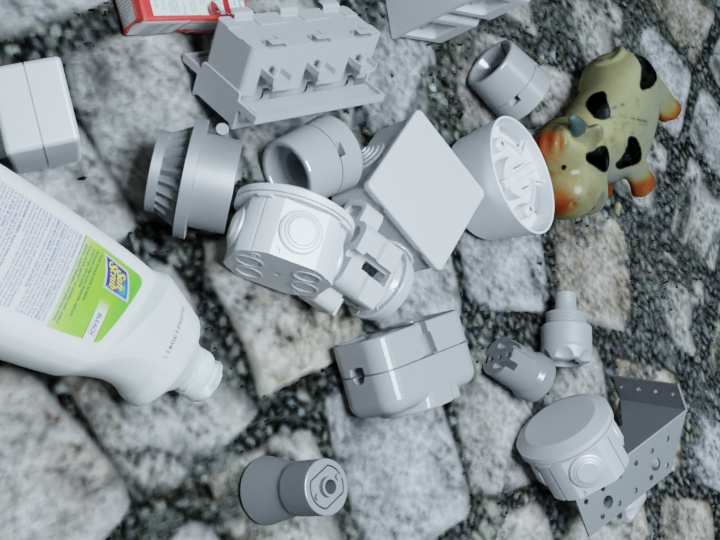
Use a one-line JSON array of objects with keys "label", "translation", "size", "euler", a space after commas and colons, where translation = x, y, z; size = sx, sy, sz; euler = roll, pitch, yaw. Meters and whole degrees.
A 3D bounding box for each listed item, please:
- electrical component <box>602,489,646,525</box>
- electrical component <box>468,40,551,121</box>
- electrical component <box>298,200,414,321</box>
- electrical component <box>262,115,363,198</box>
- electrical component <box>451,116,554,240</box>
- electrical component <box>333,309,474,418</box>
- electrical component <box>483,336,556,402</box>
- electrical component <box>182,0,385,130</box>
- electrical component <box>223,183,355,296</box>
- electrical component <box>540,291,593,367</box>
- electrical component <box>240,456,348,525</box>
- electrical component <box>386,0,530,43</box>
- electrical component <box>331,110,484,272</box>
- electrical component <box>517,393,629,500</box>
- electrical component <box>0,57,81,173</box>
[{"label": "electrical component", "translation": [0.232, 0.190, 0.930], "size": [0.061, 0.035, 0.035], "euler": [-40, 107, -43]}, {"label": "electrical component", "translation": [0.125, -0.160, 0.908], "size": [0.047, 0.055, 0.055], "euler": [39, 56, -24]}, {"label": "electrical component", "translation": [0.000, 0.000, 0.750], "size": [0.057, 0.058, 0.078], "euler": [36, 76, -33]}, {"label": "electrical component", "translation": [-0.034, -0.073, 0.742], "size": [0.047, 0.055, 0.055], "euler": [-30, 100, -38]}, {"label": "electrical component", "translation": [0.118, -0.073, 0.872], "size": [0.099, 0.064, 0.099], "euler": [12, 72, -40]}, {"label": "electrical component", "translation": [0.034, 0.069, 0.767], "size": [0.095, 0.054, 0.059], "euler": [-16, 90, -43]}, {"label": "electrical component", "translation": [0.127, 0.078, 0.861], "size": [0.046, 0.040, 0.040], "euler": [31, 60, -26]}, {"label": "electrical component", "translation": [-0.046, -0.142, 0.733], "size": [0.121, 0.063, 0.079], "euler": [-19, 52, -43]}, {"label": "electrical component", "translation": [-0.047, -0.020, 0.700], "size": [0.080, 0.080, 0.051], "euler": [29, 67, -34]}, {"label": "electrical component", "translation": [0.174, 0.049, 0.907], "size": [0.043, 0.043, 0.062], "euler": [19, 66, -38]}, {"label": "electrical component", "translation": [-0.039, 0.137, 0.676], "size": [0.044, 0.065, 0.044], "euler": [12, 71, -40]}, {"label": "electrical component", "translation": [0.069, -0.287, 0.853], "size": [0.060, 0.105, 0.186], "euler": [-3, 81, -43]}, {"label": "electrical component", "translation": [0.035, -0.055, 0.803], "size": [0.099, 0.048, 0.099], "euler": [49, 52, -22]}, {"label": "electrical component", "translation": [0.170, 0.139, 0.856], "size": [0.080, 0.080, 0.051], "euler": [-46, 113, -39]}, {"label": "electrical component", "translation": [-0.198, -0.080, 0.593], "size": [0.077, 0.066, 0.047], "euler": [-14, 89, -14]}]
